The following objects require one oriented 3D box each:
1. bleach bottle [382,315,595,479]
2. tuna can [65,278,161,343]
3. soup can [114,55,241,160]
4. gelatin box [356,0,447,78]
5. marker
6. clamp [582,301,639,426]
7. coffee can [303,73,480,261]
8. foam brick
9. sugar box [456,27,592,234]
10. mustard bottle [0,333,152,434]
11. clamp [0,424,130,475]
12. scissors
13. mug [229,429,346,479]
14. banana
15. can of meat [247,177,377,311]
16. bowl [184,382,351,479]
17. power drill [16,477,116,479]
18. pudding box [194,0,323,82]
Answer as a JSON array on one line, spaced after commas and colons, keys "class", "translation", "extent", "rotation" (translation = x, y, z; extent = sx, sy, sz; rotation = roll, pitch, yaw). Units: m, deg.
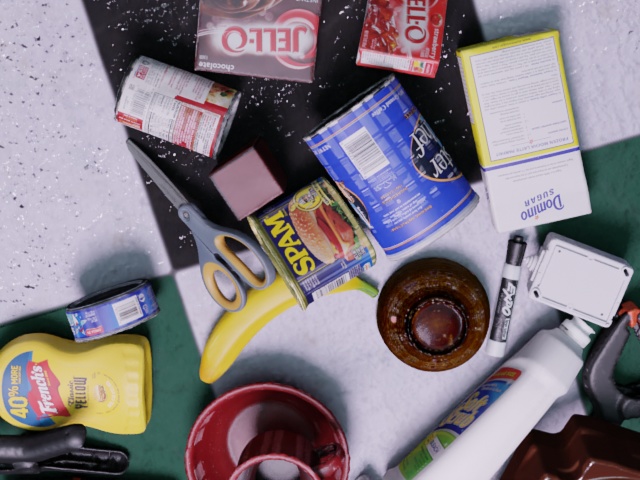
[{"class": "bleach bottle", "translation": [0.169, 0.172, 1.035], "extent": [0.068, 0.102, 0.251], "rotation": [42, 93, -6]}, {"class": "tuna can", "translation": [-0.198, 0.066, 1.021], "extent": [0.086, 0.086, 0.034], "rotation": [-18, 98, 5]}, {"class": "soup can", "translation": [-0.132, -0.124, 0.992], "extent": [0.102, 0.068, 0.068], "rotation": [20, 101, -2]}, {"class": "gelatin box", "translation": [0.076, -0.196, 0.970], "extent": [0.073, 0.030, 0.089], "rotation": [10, 65, 1]}, {"class": "marker", "translation": [0.182, 0.055, 1.042], "extent": [0.020, 0.020, 0.121], "rotation": [10, 101, -1]}, {"class": "clamp", "translation": [0.317, 0.164, 1.051], "extent": [0.164, 0.036, 0.210], "rotation": [2, 105, 0]}, {"class": "coffee can", "translation": [0.066, -0.066, 0.980], "extent": [0.103, 0.103, 0.140], "rotation": [-35, 98, 7]}, {"class": "foam brick", "translation": [-0.066, -0.058, 0.998], "extent": [0.053, 0.078, 0.051], "rotation": [-33, 100, 8]}, {"class": "sugar box", "translation": [0.191, -0.102, 1.000], "extent": [0.093, 0.048, 0.176], "rotation": [-12, 104, 4]}, {"class": "mustard bottle", "translation": [-0.264, 0.140, 1.051], "extent": [0.191, 0.058, 0.096], "rotation": [1, 106, 2]}, {"class": "clamp", "translation": [-0.278, 0.215, 1.061], "extent": [0.172, 0.120, 0.039], "rotation": [-7, 57, 21]}, {"class": "scissors", "translation": [-0.124, -0.006, 1.023], "extent": [0.202, 0.016, 0.096], "rotation": [36, 129, 21]}, {"class": "mug", "translation": [-0.029, 0.221, 0.990], "extent": [0.117, 0.081, 0.093], "rotation": [-31, 99, 7]}, {"class": "banana", "translation": [-0.043, 0.070, 1.041], "extent": [0.198, 0.037, 0.069], "rotation": [-27, 95, 6]}, {"class": "can of meat", "translation": [-0.007, 0.001, 0.997], "extent": [0.084, 0.057, 0.102], "rotation": [-30, 67, -6]}, {"class": "bowl", "translation": [-0.051, 0.211, 1.060], "extent": [0.162, 0.055, 0.162], "rotation": [0, 101, 1]}, {"class": "power drill", "translation": [-0.239, 0.333, 1.087], "extent": [0.184, 0.057, 0.188], "rotation": [5, 101, 0]}, {"class": "pudding box", "translation": [-0.057, -0.197, 0.990], "extent": [0.113, 0.039, 0.090], "rotation": [6, 101, 0]}]
